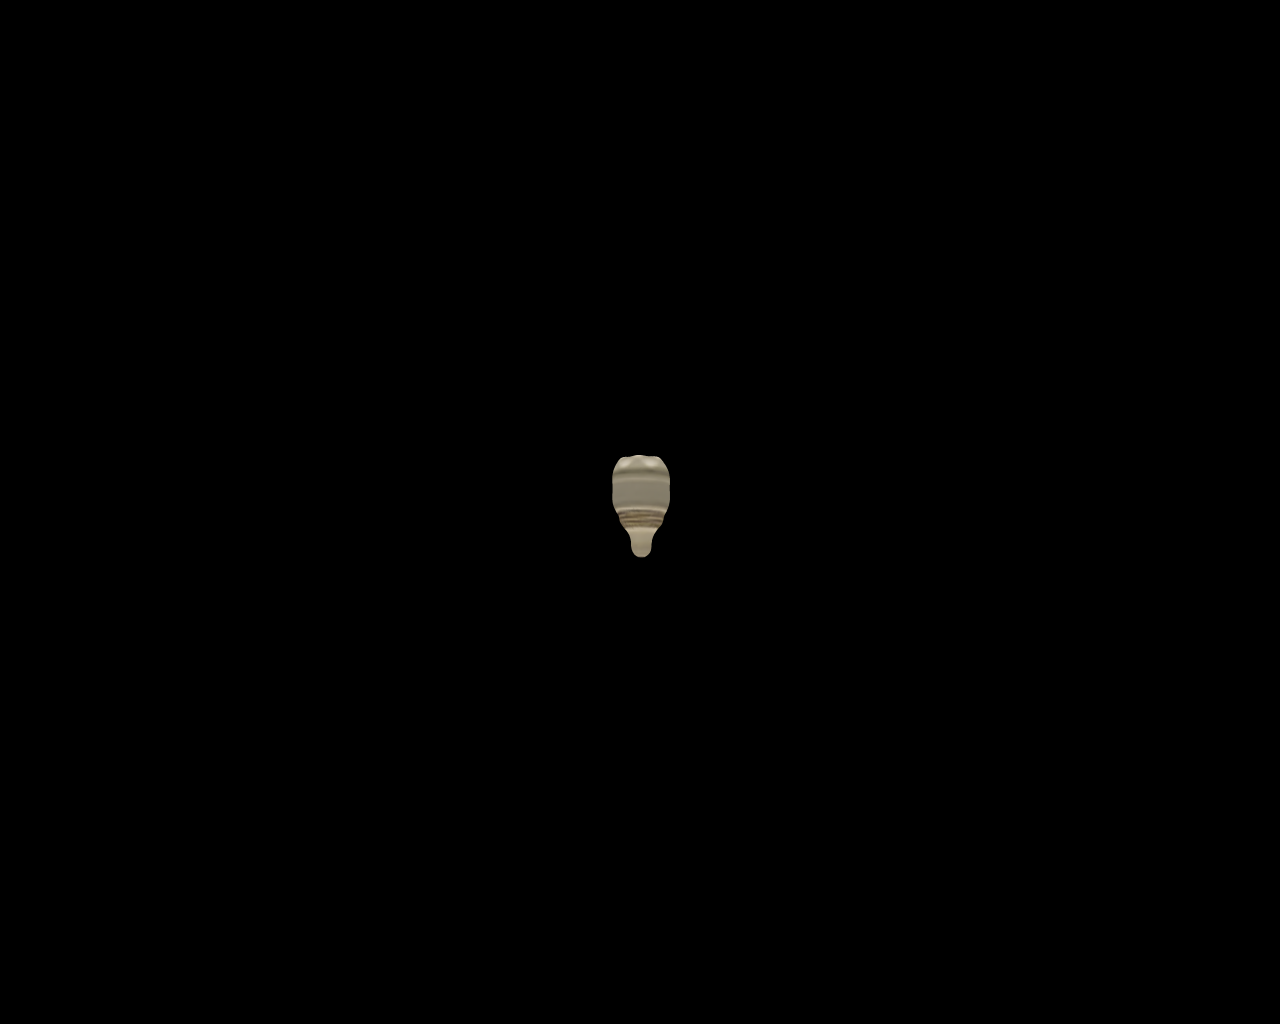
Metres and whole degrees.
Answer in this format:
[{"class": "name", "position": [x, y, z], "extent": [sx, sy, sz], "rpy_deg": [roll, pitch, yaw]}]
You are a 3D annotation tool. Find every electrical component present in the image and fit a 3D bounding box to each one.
[{"class": "electrical component", "position": [0.001, -0.003, 0.650], "extent": [0.035, 0.061, 0.035], "rpy_deg": [0, -7, 0]}]
